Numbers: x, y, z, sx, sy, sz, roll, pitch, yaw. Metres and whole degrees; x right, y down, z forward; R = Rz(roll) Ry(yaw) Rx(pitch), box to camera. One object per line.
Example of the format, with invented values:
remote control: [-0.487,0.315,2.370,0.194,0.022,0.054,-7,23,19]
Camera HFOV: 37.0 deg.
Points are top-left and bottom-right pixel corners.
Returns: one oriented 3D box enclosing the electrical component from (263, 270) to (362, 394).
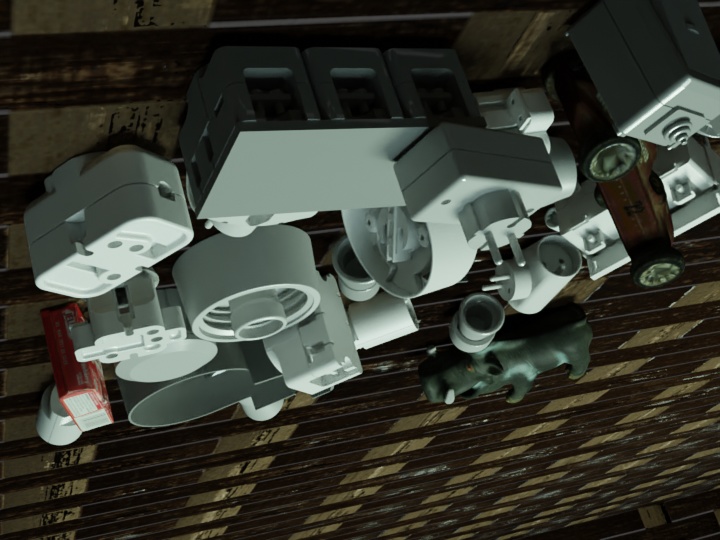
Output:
electrical component: [-0.043,0.050,0.873,0.056,0.089,0.050,-25,156,18]

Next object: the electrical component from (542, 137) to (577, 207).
electrical component: [0.108,-0.060,0.786,0.077,0.044,0.079,-11,157,-14]

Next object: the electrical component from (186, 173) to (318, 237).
electrical component: [-0.074,-0.047,0.686,0.077,0.043,0.079,-1,153,-35]

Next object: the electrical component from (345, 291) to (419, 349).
electrical component: [0.007,0.047,0.964,0.081,0.043,0.043,-21,158,9]

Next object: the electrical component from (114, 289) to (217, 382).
electrical component: [-0.157,0.053,0.850,0.080,0.051,0.080,-15,158,-6]

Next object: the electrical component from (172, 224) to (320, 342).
electrical component: [-0.082,0.018,0.808,0.108,0.060,0.108,-15,158,-6]

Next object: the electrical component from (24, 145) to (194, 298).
electrical component: [-0.152,-0.031,0.644,0.095,0.059,0.054,-28,155,24]

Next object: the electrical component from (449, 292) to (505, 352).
electrical component: [0.113,0.052,1.050,0.045,0.045,0.055,-12,158,-14]

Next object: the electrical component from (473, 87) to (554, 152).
electrical component: [0.081,-0.084,0.694,0.057,0.058,0.078,-10,157,-24]

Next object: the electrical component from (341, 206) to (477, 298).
electrical component: [0.032,-0.030,0.735,0.064,0.099,0.099,-9,157,-36]

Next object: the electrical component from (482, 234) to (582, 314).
electrical component: [0.148,0.006,0.969,0.079,0.044,0.077,-8,156,-21]

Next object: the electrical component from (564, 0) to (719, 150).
electrical component: [0.177,-0.118,0.631,0.062,0.096,0.061,6,145,-43]

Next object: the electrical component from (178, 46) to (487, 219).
electrical component: [-0.019,-0.082,0.618,0.150,0.061,0.089,-5,155,-27]

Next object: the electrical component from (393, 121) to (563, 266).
electrical component: [0.073,-0.036,0.607,0.083,0.075,0.047,2,150,-40]

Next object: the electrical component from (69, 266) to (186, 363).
electrical component: [-0.170,0.028,0.773,0.078,0.057,0.058,-12,157,-13]

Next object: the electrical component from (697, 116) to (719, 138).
electrical component: [0.251,-0.118,0.737,0.048,0.066,0.055,-32,180,-9]

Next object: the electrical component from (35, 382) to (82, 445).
electrical component: [-0.258,0.119,0.941,0.043,0.043,0.081,-6,155,-26]

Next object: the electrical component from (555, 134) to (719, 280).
electrical component: [0.219,-0.057,0.846,0.063,0.078,0.121,32,131,-34]

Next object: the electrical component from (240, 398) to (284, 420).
electrical component: [-0.105,0.117,1.052,0.044,0.044,0.065,-20,153,6]

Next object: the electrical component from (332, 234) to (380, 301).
electrical component: [0.000,0.000,0.854,0.044,0.044,0.065,-15,162,-6]
